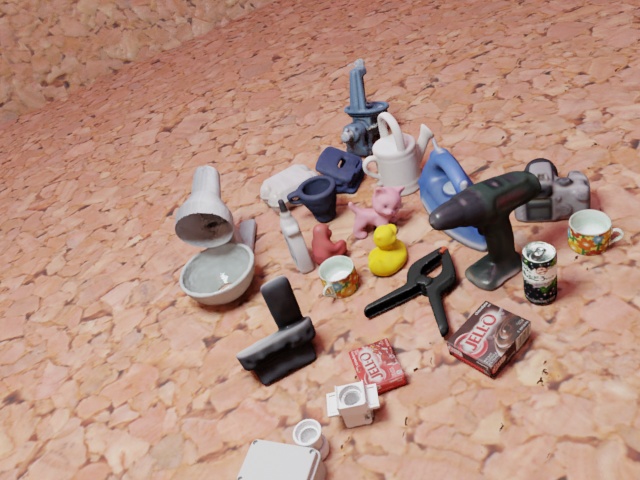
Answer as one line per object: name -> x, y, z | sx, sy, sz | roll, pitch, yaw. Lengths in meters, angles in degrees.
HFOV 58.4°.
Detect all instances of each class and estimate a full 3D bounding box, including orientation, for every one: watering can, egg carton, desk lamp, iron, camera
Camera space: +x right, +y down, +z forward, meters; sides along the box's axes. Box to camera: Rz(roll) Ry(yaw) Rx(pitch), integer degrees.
watering can -> 0.178, -0.209, 1.317 | 0.173, 0.194, 0.100 | -39, 41, -24
egg carton -> -0.072, -0.128, 1.425 | 0.150, 0.069, 0.107 | -31, 39, -16
desk lamp -> -0.230, -0.044, 1.268 | 0.118, 0.214, 0.203 | -12, 38, 9
iron -> 0.283, -0.102, 1.183 | 0.118, 0.142, 0.257 | -19, 37, -1
camera -> 0.464, -0.116, 1.157 | 0.142, 0.101, 0.137 | -3, 40, 20

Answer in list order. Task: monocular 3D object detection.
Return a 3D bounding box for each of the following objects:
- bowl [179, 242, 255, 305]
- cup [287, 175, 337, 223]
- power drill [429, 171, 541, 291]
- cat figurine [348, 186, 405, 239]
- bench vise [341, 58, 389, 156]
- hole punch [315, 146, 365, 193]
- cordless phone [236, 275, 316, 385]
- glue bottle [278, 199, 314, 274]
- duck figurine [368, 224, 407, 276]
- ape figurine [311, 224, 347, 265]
bowl -> -0.207, 0.083, 1.214 | 0.167, 0.075, 0.167 | -12, 38, 9
cup -> -0.010, -0.085, 1.324 | 0.117, 0.095, 0.091 | -15, 37, 5
power drill -> 0.297, -0.016, 1.015 | 0.230, 0.209, 0.075 | -33, 39, -17
cat figurine -> 0.124, -0.071, 1.231 | 0.127, 0.118, 0.067 | -8, 39, 13
bench vise -> 0.113, -0.342, 1.488 | 0.121, 0.220, 0.207 | -6, 39, 16
hole punch -> 0.052, -0.177, 1.416 | 0.100, 0.091, 0.109 | 1, 42, 24
cordless phone -> -0.090, 0.147, 0.994 | 0.148, 0.185, 0.093 | -29, 39, -13
glue bottle -> -0.056, -0.014, 1.190 | 0.037, 0.173, 0.078 | -25, 38, -8
duck figurine -> 0.130, 0.013, 1.150 | 0.077, 0.086, 0.105 | 8, 45, 31
ape figurine -> 0.011, 0.004, 1.206 | 0.077, 0.092, 0.076 | 24, 54, 42
